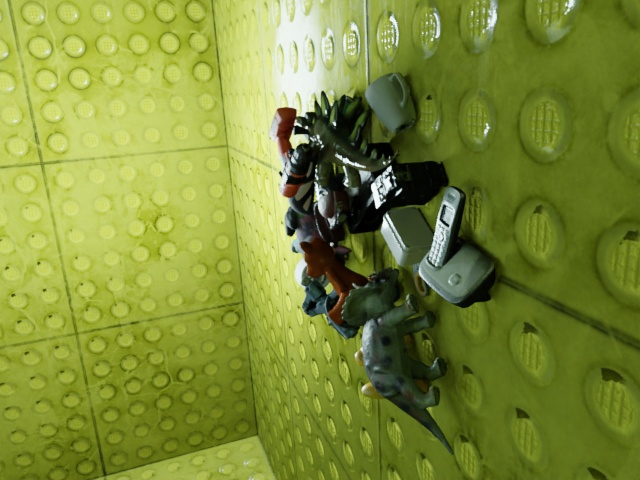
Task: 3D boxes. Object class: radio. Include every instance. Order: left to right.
[{"bbox_3d":[0.114,-0.116,1.278,0.229,0.073,0.131,115,143,-60],"label":"radio"}]

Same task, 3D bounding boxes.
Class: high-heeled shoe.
[{"bbox_3d":[0.003,-0.184,1.438,0.145,0.249,0.086,50,170,-1],"label":"high-heeled shoe"}]

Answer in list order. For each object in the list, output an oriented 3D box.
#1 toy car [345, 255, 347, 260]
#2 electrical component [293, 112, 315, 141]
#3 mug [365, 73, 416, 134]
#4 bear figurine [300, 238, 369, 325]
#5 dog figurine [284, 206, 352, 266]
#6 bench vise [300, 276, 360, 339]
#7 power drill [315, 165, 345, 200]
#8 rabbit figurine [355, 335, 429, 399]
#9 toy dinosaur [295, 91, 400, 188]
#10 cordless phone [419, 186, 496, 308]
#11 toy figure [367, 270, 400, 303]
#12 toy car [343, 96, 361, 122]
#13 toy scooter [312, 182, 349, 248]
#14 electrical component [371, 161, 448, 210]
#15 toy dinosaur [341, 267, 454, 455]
[{"bbox_3d":[0.019,0.029,1.636,0.202,0.073,0.056,-137,45,-63],"label":"toy car"},{"bbox_3d":[-0.025,-0.322,1.531,0.048,0.119,0.074,-118,23,-45],"label":"electrical component"},{"bbox_3d":[0.155,-0.278,1.089,0.107,0.081,0.109,64,152,14],"label":"mug"},{"bbox_3d":[0.021,0.091,1.304,0.196,0.120,0.132,36,107,11],"label":"bear figurine"},{"bbox_3d":[-0.003,-0.004,1.459,0.219,0.108,0.191,29,137,60],"label":"dog figurine"},{"bbox_3d":[0.050,0.158,1.487,0.224,0.129,0.240,56,141,15],"label":"bench vise"},{"bbox_3d":[0.046,-0.103,1.508,0.207,0.086,0.231,-178,80,-78],"label":"power drill"},{"bbox_3d":[0.171,0.299,1.228,0.173,0.162,0.121,49,135,29],"label":"rabbit figurine"},{"bbox_3d":[0.043,-0.215,1.182,0.472,0.105,0.198,47,139,51],"label":"toy dinosaur"},{"bbox_3d":[0.248,0.009,0.932,0.147,0.089,0.184,-130,40,-58],"label":"cordless phone"},{"bbox_3d":[0.147,0.114,1.323,0.064,0.058,0.155,-71,20,2],"label":"toy figure"},{"bbox_3d":[0.044,-0.281,1.371,0.109,0.103,0.161,-118,28,-48],"label":"toy car"},{"bbox_3d":[0.031,-0.055,1.327,0.184,0.075,0.135,128,129,-69],"label":"toy scooter"},{"bbox_3d":[0.169,-0.103,1.056,0.134,0.115,0.058,130,133,-67],"label":"electrical component"},{"bbox_3d":[0.152,0.243,1.128,0.192,0.131,0.405,-18,70,34],"label":"toy dinosaur"}]
